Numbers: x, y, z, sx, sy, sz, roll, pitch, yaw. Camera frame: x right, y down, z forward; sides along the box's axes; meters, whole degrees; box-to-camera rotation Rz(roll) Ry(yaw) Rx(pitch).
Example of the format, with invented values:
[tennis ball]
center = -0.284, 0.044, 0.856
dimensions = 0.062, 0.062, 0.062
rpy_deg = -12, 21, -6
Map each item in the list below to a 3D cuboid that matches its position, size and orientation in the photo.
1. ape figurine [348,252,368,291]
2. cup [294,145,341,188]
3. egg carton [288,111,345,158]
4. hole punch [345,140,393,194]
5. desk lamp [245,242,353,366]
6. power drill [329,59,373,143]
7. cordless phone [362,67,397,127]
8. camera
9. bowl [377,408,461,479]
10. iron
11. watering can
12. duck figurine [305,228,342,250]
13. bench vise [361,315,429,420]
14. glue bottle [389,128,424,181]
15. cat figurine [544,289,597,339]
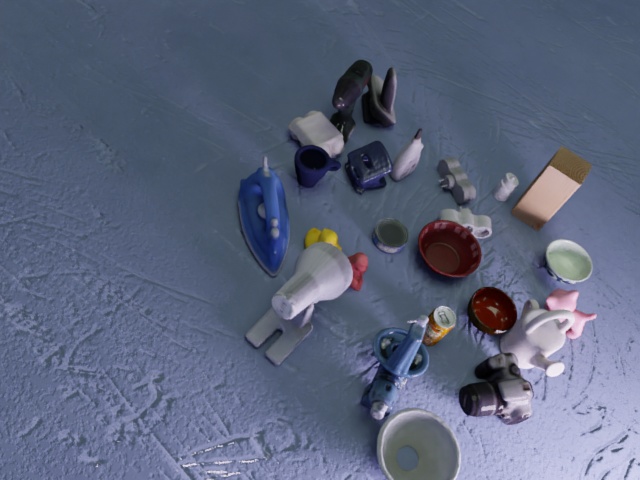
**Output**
[ape figurine]
center = 0.084, 0.062, 1.310
dimensions = 0.078, 0.092, 0.076
rpy_deg = -34, 71, -28
[cup]
center = -0.012, -0.175, 1.436
dimensions = 0.118, 0.095, 0.091
rpy_deg = 7, 57, -8
[egg carton]
center = -0.008, -0.272, 1.513
dimensions = 0.107, 0.069, 0.150
rpy_deg = -31, 69, -27
[hole punch]
center = 0.125, -0.190, 1.479
dimensions = 0.101, 0.091, 0.108
rpy_deg = -12, 62, -19
[desk lamp]
center = -0.041, 0.126, 1.169
dimensions = 0.117, 0.213, 0.204
rpy_deg = 38, 58, 12
[power drill]
center = 0.069, -0.358, 1.501
dimensions = 0.075, 0.208, 0.230
rpy_deg = 23, 56, 3
[cordless phone]
center = 0.181, -0.420, 1.579
dimensions = 0.094, 0.185, 0.147
rpy_deg = 0, 58, -12
[camera]
center = 0.366, 0.314, 1.209
dimensions = 0.137, 0.101, 0.143
rpy_deg = -2, 59, -14
[bowl]
center = 0.183, 0.420, 1.118
dimensions = 0.167, 0.075, 0.167
rpy_deg = 6, 57, -9
[iron]
center = -0.117, -0.059, 1.312
dimensions = 0.119, 0.141, 0.258
rpy_deg = -5, 60, -15
[watering can]
center = 0.484, 0.208, 1.246
dimensions = 0.101, 0.194, 0.172
rpy_deg = -17, 63, -21
[duck figurine]
center = 0.012, 0.005, 1.334
dimensions = 0.078, 0.086, 0.104
rpy_deg = -32, 70, -27
[bench vise]
center = 0.164, 0.250, 1.133
dimensions = 0.121, 0.220, 0.207
rpy_deg = 10, 57, -6
[glue bottle]
center = 0.233, -0.226, 1.476
dimensions = 0.078, 0.173, 0.037
rpy_deg = -32, 69, -27
[cat figurine]
center = 0.580, 0.162, 1.343
dimensions = 0.127, 0.118, 0.067
rpy_deg = 27, 57, 5
